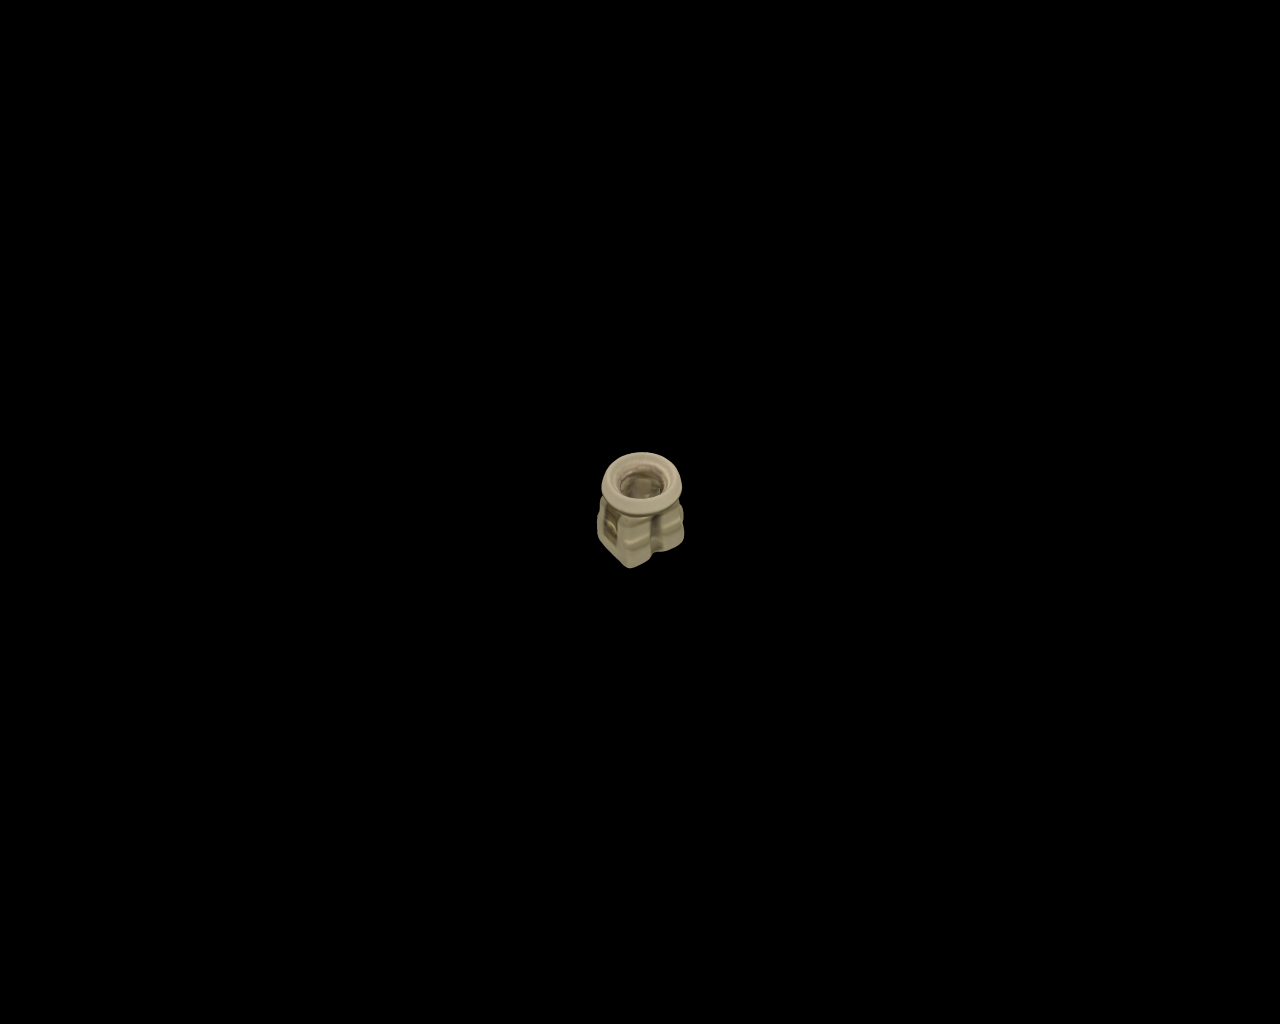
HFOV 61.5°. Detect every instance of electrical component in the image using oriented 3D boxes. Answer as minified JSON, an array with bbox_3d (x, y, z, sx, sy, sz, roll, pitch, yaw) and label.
[{"bbox_3d":[0.001,-0.003,0.650,0.066,0.055,0.048,-27,50,-25],"label":"electrical component"}]
